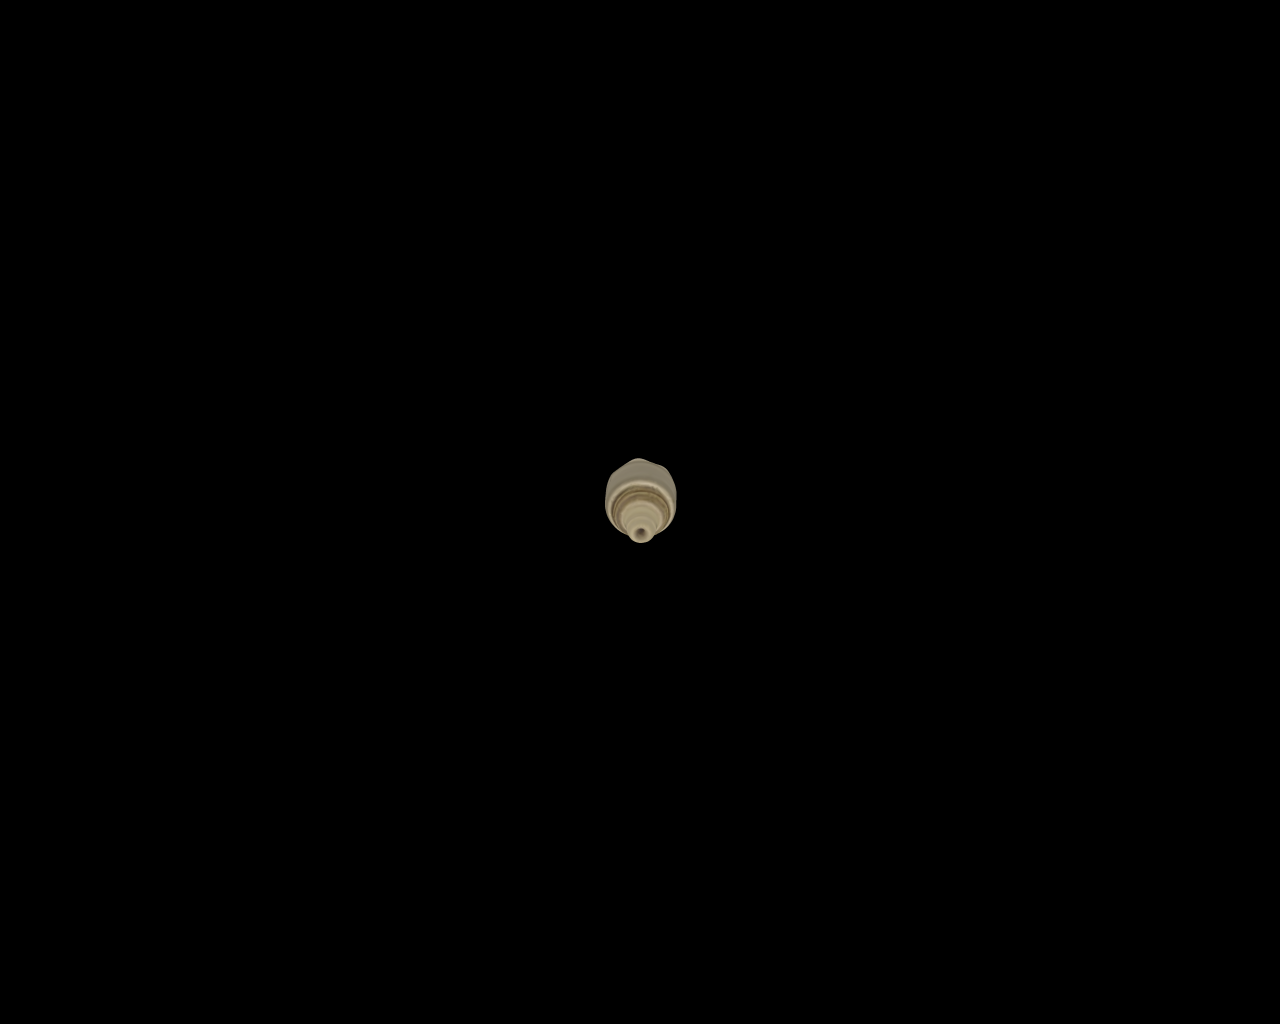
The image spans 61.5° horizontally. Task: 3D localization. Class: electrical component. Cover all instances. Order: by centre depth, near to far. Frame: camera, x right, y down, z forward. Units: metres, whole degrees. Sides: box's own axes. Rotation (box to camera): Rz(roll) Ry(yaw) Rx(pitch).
[{"bbox_3d":[0.001,-0.003,0.650,0.043,0.043,0.062,0,31,0],"label":"electrical component"}]
